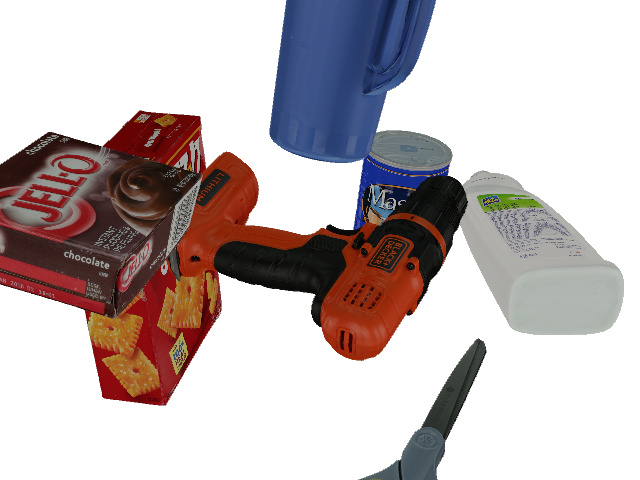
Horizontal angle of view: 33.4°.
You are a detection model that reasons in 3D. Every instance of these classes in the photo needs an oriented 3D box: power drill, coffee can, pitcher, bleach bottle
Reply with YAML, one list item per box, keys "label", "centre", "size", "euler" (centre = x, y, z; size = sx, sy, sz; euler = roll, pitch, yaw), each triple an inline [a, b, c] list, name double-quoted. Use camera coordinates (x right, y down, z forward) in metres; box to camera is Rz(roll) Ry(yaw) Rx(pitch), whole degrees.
- label: "power drill"
  centre: [-0.003, -0.007, 0.764]
  size: [0.188, 0.057, 0.184]
  euler: [16, 41, 21]
- label: "coffee can"
  centre: [0.095, -0.047, 1.272]
  size: [0.102, 0.140, 0.103]
  euler: [6, 28, -3]
- label: "pitcher"
  centre: [0.028, -0.202, 1.062]
  size: [0.145, 0.243, 0.149]
  euler: [11, 19, -1]
- label: "bleach bottle"
  centre: [0.188, -0.004, 0.989]
  size: [0.102, 0.068, 0.251]
  euler: [-1, 26, -6]

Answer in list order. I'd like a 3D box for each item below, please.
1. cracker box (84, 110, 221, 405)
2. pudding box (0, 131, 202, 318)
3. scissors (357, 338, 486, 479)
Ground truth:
- label: "cracker box"
  centre: [-0.151, 0.014, 0.960]
  size: [0.072, 0.214, 0.164]
  euler: [5, 31, 14]
- label: "pudding box"
  centre: [-0.119, -0.011, 0.526]
  size: [0.090, 0.039, 0.113]
  euler: [17, 24, 6]
- label: "scissors"
  centre: [0.069, 0.124, 0.572]
  size: [0.096, 0.016, 0.201]
  euler: [25, 44, 33]
